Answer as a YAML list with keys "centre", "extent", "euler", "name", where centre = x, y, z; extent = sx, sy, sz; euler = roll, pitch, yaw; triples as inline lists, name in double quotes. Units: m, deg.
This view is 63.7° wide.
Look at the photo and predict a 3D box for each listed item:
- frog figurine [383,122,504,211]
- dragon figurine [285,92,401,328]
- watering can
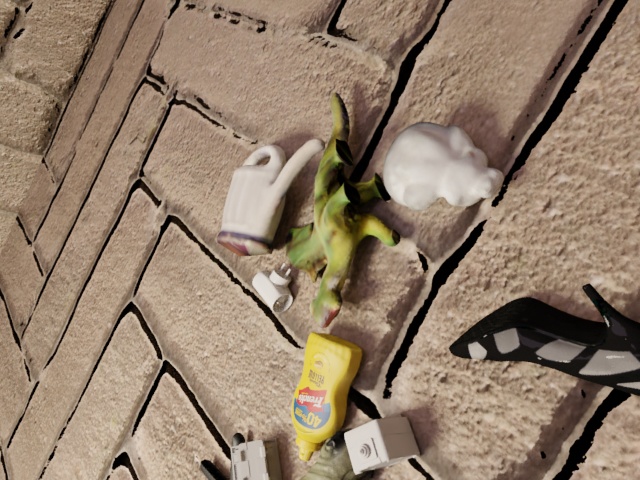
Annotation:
- centre: [0.171, -0.097, 0.738]
  extent: [0.138, 0.121, 0.162]
  euler: [-46, 37, -3]
  name: "frog figurine"
- centre: [0.003, -0.045, 0.893]
  extent: [0.239, 0.121, 0.420]
  euler: [-41, 43, 35]
  name: "dragon figurine"
- centre: [-0.106, -0.078, 0.966]
  extent: [0.347, 0.103, 0.226]
  euler: [-1, 74, 61]
  name: "watering can"
